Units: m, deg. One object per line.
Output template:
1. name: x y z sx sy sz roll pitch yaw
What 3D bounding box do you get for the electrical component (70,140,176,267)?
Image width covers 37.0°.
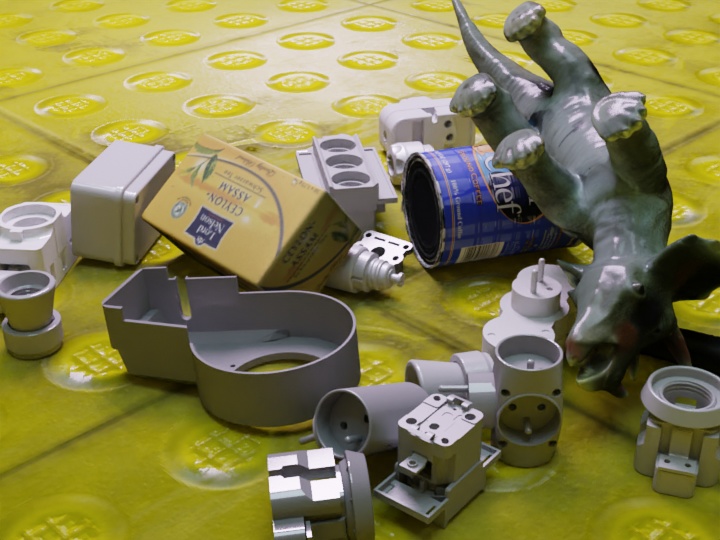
1. electrical component: -0.212 -0.062 0.972 0.057 0.078 0.113 11 30 7

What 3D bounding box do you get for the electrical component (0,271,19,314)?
1. electrical component: -0.296 0.018 0.872 0.046 0.040 0.040 1 28 -8

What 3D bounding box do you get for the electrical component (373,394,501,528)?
1. electrical component: 0.049 0.115 0.664 0.042 0.063 0.081 21 35 32

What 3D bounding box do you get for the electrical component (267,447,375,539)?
1. electrical component: -0.023 0.137 0.631 0.057 0.058 0.078 -6 29 -4

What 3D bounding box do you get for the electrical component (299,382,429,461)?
1. electrical component: -0.004 0.102 0.700 0.079 0.043 0.077 -22 -14 32

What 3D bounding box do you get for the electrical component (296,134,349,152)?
1. electrical component: -0.037 -0.124 1.135 0.061 0.035 0.035 -8 29 -9

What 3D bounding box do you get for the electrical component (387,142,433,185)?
1. electrical component: 0.061 -0.110 1.099 0.062 0.043 0.043 -7 29 -14

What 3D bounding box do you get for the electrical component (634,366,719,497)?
1. electrical component: 0.210 0.100 0.697 0.058 0.057 0.078 9 30 17

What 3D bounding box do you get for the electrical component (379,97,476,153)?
1. electrical component: 0.071 -0.152 1.165 0.095 0.053 0.059 -8 29 -14

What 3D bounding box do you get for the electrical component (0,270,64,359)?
1. electrical component: -0.253 0.034 0.823 0.045 0.055 0.045 0 29 0

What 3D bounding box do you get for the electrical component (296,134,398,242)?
1. electrical component: -0.015 -0.076 1.016 0.079 0.063 0.121 -5 29 -8

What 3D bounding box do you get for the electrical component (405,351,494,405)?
1. electrical component: 0.063 0.081 0.746 0.055 0.045 0.045 -7 29 -13

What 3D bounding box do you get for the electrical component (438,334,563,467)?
1. electrical component: 0.090 0.086 0.703 0.079 0.077 0.044 0 29 2

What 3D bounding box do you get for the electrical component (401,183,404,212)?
1. electrical component: 0.068 -0.071 1.025 0.066 0.048 0.055 -9 37 -15

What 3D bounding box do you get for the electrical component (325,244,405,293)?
1. electrical component: 0.000 0.000 0.900 0.078 0.040 0.040 14 31 24

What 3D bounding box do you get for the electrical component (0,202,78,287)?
1. electrical component: -0.281 -0.022 0.927 0.050 0.055 0.089 2 29 5

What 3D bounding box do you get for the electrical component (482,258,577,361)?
1. electrical component: 0.132 0.028 0.812 0.052 0.073 0.138 12 31 21
